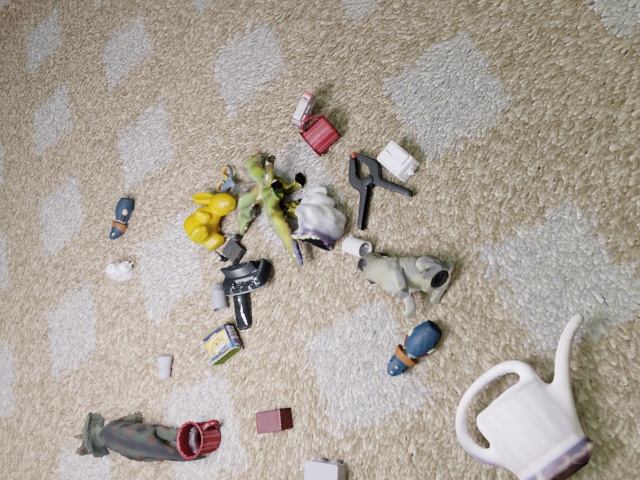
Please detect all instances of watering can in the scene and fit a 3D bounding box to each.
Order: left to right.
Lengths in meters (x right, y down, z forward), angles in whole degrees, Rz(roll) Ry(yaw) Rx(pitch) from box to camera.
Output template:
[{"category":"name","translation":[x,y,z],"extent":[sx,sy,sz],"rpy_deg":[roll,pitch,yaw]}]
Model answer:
[{"category":"watering can","translation":[0.420,0.319,0.974],"extent":[0.344,0.103,0.228],"rpy_deg":[-44,59,14]}]

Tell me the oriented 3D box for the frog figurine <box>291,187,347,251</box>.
[{"category":"frog figurine","translation":[0.004,-0.068,1.343],"extent":[0.137,0.121,0.162],"rpy_deg":[14,73,1]}]

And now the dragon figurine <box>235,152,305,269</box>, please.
[{"category":"dragon figurine","translation":[-0.154,-0.085,1.471],"extent":[0.239,0.122,0.417],"rpy_deg":[-28,60,42]}]
